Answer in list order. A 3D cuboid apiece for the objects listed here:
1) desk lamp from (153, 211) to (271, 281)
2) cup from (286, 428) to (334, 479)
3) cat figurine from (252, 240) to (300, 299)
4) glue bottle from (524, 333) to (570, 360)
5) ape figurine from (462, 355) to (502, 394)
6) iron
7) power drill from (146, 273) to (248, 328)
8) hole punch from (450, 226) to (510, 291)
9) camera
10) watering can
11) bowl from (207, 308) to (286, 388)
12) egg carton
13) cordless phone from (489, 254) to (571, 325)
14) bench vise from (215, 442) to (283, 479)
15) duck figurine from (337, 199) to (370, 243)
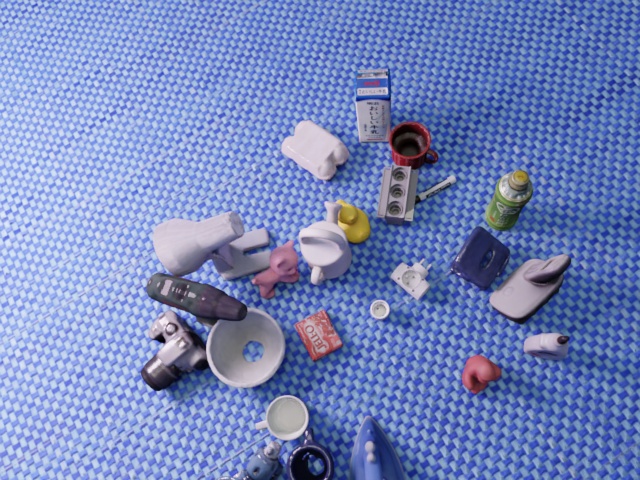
[{"bbox_3d":[-0.222,0.009,1.221,0.203,0.214,0.118,-16,71,2],"label":"desk lamp"},{"bbox_3d":[-0.015,0.431,1.125,0.091,0.095,0.118,-6,72,5],"label":"cup"},{"bbox_3d":[-0.094,0.061,1.239,0.128,0.118,0.067,-36,72,-5],"label":"cat figurine"},{"bbox_3d":[0.447,0.200,1.100,0.078,0.173,0.037,7,74,10],"label":"glue bottle"},{"bbox_3d":[0.323,0.265,1.138,0.077,0.092,0.076,-4,72,6],"label":"ape figurine"},{"bbox_3d":[0.105,0.464,1.076,0.118,0.141,0.258,-10,72,4],"label":"iron"},{"bbox_3d":[-0.233,0.133,1.186,0.229,0.208,0.076,15,75,12],"label":"power drill"},{"bbox_3d":[0.342,0.038,1.207,0.101,0.091,0.109,31,79,15],"label":"hole punch"},{"bbox_3d":[-0.324,0.242,1.220,0.137,0.101,0.143,-42,72,-7],"label":"camera"},{"bbox_3d":[0.009,0.004,1.205,0.101,0.194,0.173,-9,72,4],"label":"watering can"},{"bbox_3d":[-0.151,0.232,1.216,0.167,0.075,0.167,-2,72,6],"label":"bowl"},{"bbox_3d":[-0.010,-0.210,1.340,0.150,0.069,0.107,36,80,16],"label":"egg carton"},{"bbox_3d":[0.420,0.089,1.132,0.148,0.185,0.094,-45,73,-8],"label":"cordless phone"},{"bbox_3d":[-0.159,0.467,1.066,0.121,0.220,0.207,16,75,12],"label":"bench vise"},{"bbox_3d":[0.067,-0.046,1.270,0.077,0.086,0.104,-36,72,-5],"label":"duck figurine"}]
